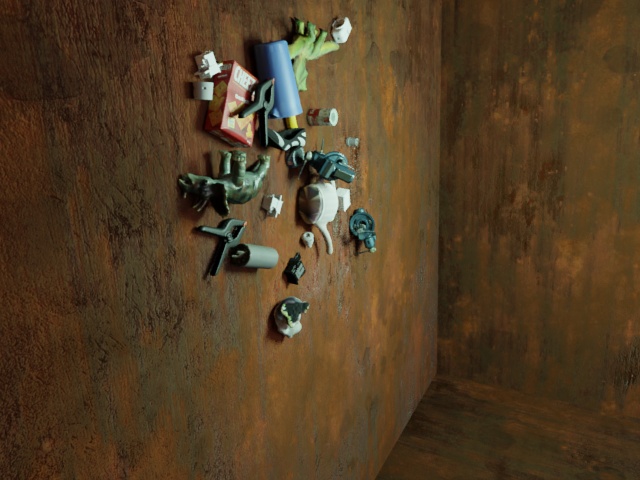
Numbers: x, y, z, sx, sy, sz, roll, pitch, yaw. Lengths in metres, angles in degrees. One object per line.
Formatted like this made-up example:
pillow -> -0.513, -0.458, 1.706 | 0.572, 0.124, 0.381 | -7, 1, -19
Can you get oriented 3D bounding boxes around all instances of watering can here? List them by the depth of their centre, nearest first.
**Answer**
watering can -> 0.006, -0.103, 2.043 | 0.225, 0.104, 0.346 | -9, 100, -61

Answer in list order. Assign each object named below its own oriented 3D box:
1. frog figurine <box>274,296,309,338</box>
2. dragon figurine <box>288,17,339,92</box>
frog figurine -> -0.117, 0.290, 1.919 | 0.156, 0.122, 0.140 | 119, -11, -55
dragon figurine -> -0.052, -0.663, 1.885 | 0.410, 0.123, 0.241 | 1, 111, -60
